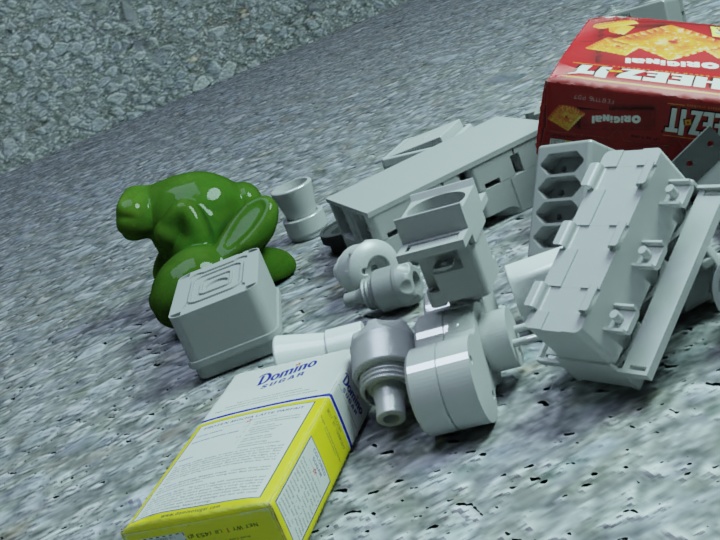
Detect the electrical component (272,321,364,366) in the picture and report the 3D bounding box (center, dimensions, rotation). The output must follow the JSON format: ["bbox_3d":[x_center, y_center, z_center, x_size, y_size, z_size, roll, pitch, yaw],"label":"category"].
[{"bbox_3d":[-0.023,0.059,0.740,0.065,0.044,0.044,-15,19,7],"label":"electrical component"}]

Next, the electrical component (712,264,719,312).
[{"bbox_3d":[0.226,0.003,0.589,0.055,0.055,0.047,-9,18,34],"label":"electrical component"}]

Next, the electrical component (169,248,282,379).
[{"bbox_3d":[-0.107,0.034,0.879,0.078,0.057,0.113,-21,18,2],"label":"electrical component"}]

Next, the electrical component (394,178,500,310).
[{"bbox_3d":[0.055,-0.014,0.645,0.042,0.063,0.081,-15,18,23],"label":"electrical component"}]

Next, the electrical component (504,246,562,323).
[{"bbox_3d":[0.137,0.012,0.681,0.077,0.044,0.079,-19,18,9],"label":"electrical component"}]

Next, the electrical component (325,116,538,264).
[{"bbox_3d":[0.078,-0.069,0.957,0.186,0.060,0.105,-27,18,-14],"label":"electrical component"}]

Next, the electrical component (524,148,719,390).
[{"bbox_3d":[0.145,-0.003,0.600,0.079,0.063,0.121,4,60,53],"label":"electrical component"}]

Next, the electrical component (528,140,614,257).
[{"bbox_3d":[0.165,-0.042,0.772,0.076,0.083,0.047,14,-10,-41],"label":"electrical component"}]

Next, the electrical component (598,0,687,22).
[{"bbox_3d":[0.290,-0.228,1.109,0.100,0.099,0.048,-8,10,37],"label":"electrical component"}]

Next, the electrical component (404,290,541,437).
[{"bbox_3d":[0.076,0.044,0.646,0.074,0.052,0.138,-16,19,17],"label":"electrical component"}]

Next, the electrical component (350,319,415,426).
[{"bbox_3d":[0.017,0.064,0.648,0.043,0.043,0.062,-17,48,15],"label":"electrical component"}]

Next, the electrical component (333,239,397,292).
[{"bbox_3d":[0.000,0.000,0.878,0.048,0.048,0.062,-31,13,-27],"label":"electrical component"}]

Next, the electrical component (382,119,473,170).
[{"bbox_3d":[0.068,-0.106,1.074,0.096,0.061,0.061,-10,22,34],"label":"electrical component"}]

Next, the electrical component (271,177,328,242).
[{"bbox_3d":[-0.061,-0.062,1.106,0.045,0.055,0.045,-20,18,7],"label":"electrical component"}]

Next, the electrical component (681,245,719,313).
[{"bbox_3d":[0.183,0.008,0.643,0.062,0.048,0.048,-30,18,0],"label":"electrical component"}]

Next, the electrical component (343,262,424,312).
[{"bbox_3d":[0.016,0.016,0.826,0.061,0.035,0.035,-17,18,24],"label":"electrical component"}]

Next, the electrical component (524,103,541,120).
[{"bbox_3d":[0.194,-0.131,1.008,0.066,0.055,0.048,-15,19,21],"label":"electrical component"}]
